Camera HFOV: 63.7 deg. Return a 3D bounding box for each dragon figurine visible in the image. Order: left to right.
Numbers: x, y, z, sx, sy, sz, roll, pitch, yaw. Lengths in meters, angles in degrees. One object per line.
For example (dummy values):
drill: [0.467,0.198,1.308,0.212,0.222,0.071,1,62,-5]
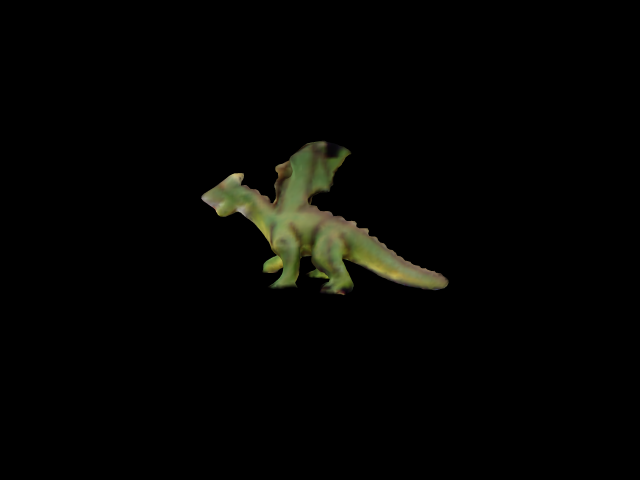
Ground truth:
dragon figurine: [0.003,-0.043,0.850,0.410,0.242,0.123,1,4,11]
